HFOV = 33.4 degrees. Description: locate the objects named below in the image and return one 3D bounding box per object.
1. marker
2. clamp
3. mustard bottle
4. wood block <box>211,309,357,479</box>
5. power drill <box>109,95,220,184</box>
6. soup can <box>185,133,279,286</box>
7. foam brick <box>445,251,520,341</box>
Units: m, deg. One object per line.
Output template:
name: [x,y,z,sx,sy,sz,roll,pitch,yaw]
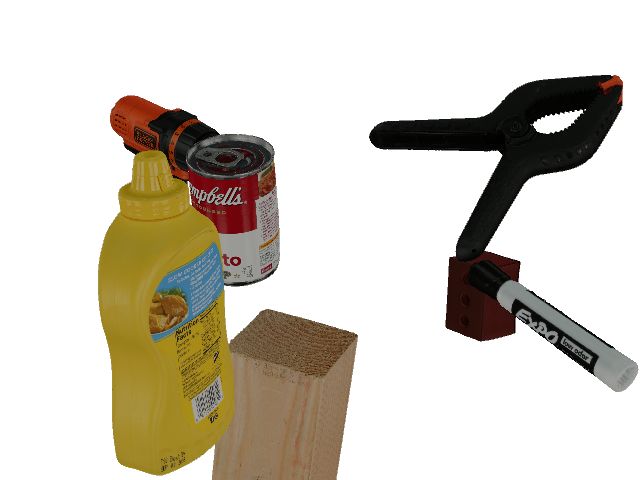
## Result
marker: [0.127,0.045,0.604,0.020,0.020,0.121,0,28,-40]
clamp: [0.163,-0.073,0.882,0.210,0.164,0.036,-21,-38,-2]
mustard bottle: [-0.094,0.039,0.647,0.058,0.192,0.096,10,26,26]
wood block: [-0.035,0.177,0.924,0.090,0.206,0.090,14,24,16]
power drill: [-0.144,-0.043,1.108,0.185,0.188,0.057,28,37,34]
soup can: [-0.068,-0.024,0.840,0.068,0.102,0.068,-1,33,1]
foam brick: [0.162,0.055,1.071,0.051,0.078,0.053,-12,20,-37]
